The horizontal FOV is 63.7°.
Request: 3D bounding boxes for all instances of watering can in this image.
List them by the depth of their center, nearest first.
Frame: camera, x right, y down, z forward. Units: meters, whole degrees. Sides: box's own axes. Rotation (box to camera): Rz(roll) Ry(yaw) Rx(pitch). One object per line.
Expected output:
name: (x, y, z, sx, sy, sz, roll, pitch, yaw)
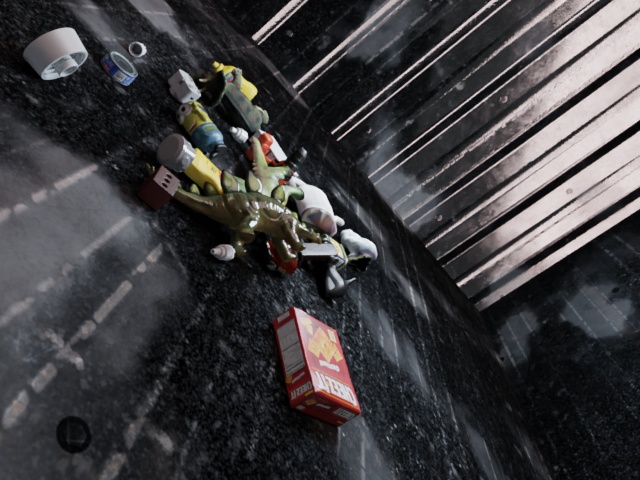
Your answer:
watering can: (0.006, -0.091, 1.810, 0.343, 0.103, 0.230, 39, 22, -38)

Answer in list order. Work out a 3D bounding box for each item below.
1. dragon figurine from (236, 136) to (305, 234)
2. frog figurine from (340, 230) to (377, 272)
dragon figurine: (-0.181, -0.164, 1.491, 0.242, 0.120, 0.416, 7, 46, -57)
frog figurine: (0.145, 0.019, 1.938, 0.136, 0.120, 0.163, 18, 44, -30)
